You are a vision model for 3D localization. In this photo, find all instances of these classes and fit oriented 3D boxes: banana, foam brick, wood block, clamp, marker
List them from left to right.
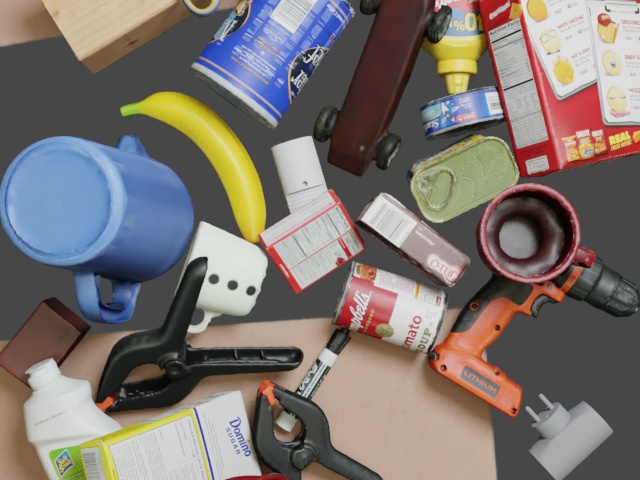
[{"bbox_3d":[-0.278,0.104,1.073,0.053,0.051,0.078,40,89,-2],"label":"foam brick"},{"bbox_3d":[-0.166,-0.261,1.058,0.206,0.091,0.090,-32,91,-2],"label":"wood block"},{"bbox_3d":[-0.132,0.119,1.058,0.210,0.036,0.164,-36,120,22],"label":"clamp"},{"bbox_3d":[-0.111,-0.086,1.088,0.198,0.037,0.070,46,106,0],"label":"banana"},{"bbox_3d":[-0.024,0.224,1.072,0.120,0.039,0.171,-39,101,-13],"label":"clamp"},{"bbox_3d":[-0.005,0.141,1.096,0.020,0.020,0.121,33,89,-1],"label":"marker"}]

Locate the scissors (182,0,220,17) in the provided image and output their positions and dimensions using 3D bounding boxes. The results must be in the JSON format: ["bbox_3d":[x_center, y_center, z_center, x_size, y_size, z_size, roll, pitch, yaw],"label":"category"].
[{"bbox_3d":[-0.101,-0.312,1.006,0.096,0.016,0.202,-3,91,-4],"label":"scissors"}]

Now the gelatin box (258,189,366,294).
[{"bbox_3d":[-0.007,0.001,1.074,0.089,0.030,0.073,-33,131,-1],"label":"gelatin box"}]

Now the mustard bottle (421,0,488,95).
[{"bbox_3d":[0.138,-0.243,1.083,0.096,0.058,0.191,0,90,-1],"label":"mustard bottle"}]

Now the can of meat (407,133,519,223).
[{"bbox_3d":[0.138,-0.065,1.062,0.102,0.084,0.057,-26,100,4],"label":"can of meat"}]

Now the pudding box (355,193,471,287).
[{"bbox_3d":[0.091,0.001,1.064,0.113,0.090,0.039,39,87,-1],"label":"pudding box"}]

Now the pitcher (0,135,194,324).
[{"bbox_3d":[-0.202,-0.016,0.980,0.145,0.243,0.149,-42,85,2],"label":"pitcher"}]

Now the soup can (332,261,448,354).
[{"bbox_3d":[0.070,0.069,1.074,0.102,0.068,0.068,19,89,-1],"label":"soup can"}]

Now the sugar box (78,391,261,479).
[{"bbox_3d":[-0.140,0.213,1.028,0.048,0.175,0.093,-14,89,41],"label":"sugar box"}]

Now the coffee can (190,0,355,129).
[{"bbox_3d":[-0.047,-0.196,1.055,0.103,0.103,0.140,35,89,-1],"label":"coffee can"}]

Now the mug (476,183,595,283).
[{"bbox_3d":[0.205,0.001,1.020,0.117,0.081,0.093,18,86,3],"label":"mug"}]

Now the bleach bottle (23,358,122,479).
[{"bbox_3d":[-0.210,0.228,1.047,0.102,0.068,0.251,-26,100,-1],"label":"bleach bottle"}]

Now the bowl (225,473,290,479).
[{"bbox_3d":[-0.091,0.284,1.009,0.055,0.161,0.162,23,89,32],"label":"bowl"}]

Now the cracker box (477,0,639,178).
[{"bbox_3d":[0.250,-0.179,1.052,0.163,0.072,0.214,-14,89,-29],"label":"cracker box"}]

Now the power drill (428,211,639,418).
[{"bbox_3d":[0.210,0.082,1.085,0.184,0.057,0.187,30,86,3],"label":"power drill"}]

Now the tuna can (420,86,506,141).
[{"bbox_3d":[0.144,-0.126,1.068,0.086,0.086,0.034,-13,89,-2],"label":"tuna can"}]
